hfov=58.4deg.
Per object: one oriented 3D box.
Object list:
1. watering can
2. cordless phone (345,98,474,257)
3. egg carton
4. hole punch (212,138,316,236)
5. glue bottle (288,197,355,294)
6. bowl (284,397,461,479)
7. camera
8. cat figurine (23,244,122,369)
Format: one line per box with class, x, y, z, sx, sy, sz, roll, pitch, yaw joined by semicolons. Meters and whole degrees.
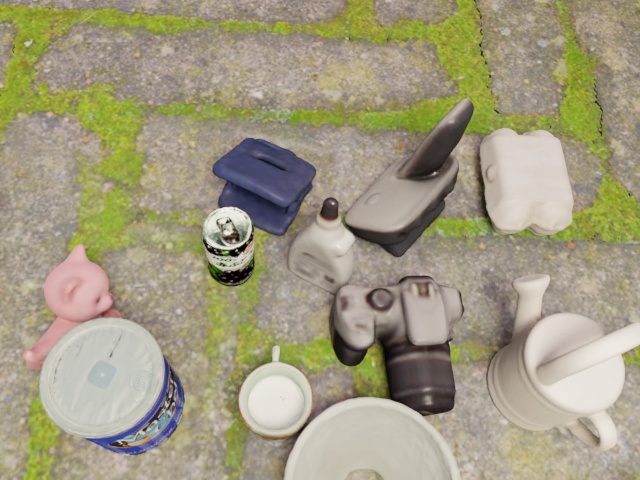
watering can;0.241;0.118;0.571;0.101;0.194;0.172;-38;73;-21
cordless phone;0.106;-0.076;0.659;0.094;0.185;0.148;35;66;12
egg carton;0.262;-0.076;0.739;0.107;0.069;0.150;1;64;-5
hole punch;-0.067;-0.078;0.696;0.108;0.091;0.101;25;64;7
glue bottle;0.006;0.002;0.617;0.078;0.173;0.037;28;65;9
bowl;0.047;0.243;0.557;0.167;0.075;0.167;2;64;-4
camera;0.088;0.114;0.611;0.143;0.101;0.137;-2;64;-6
cat figurine;-0.257;0.075;0.587;0.067;0.118;0.128;24;64;7
